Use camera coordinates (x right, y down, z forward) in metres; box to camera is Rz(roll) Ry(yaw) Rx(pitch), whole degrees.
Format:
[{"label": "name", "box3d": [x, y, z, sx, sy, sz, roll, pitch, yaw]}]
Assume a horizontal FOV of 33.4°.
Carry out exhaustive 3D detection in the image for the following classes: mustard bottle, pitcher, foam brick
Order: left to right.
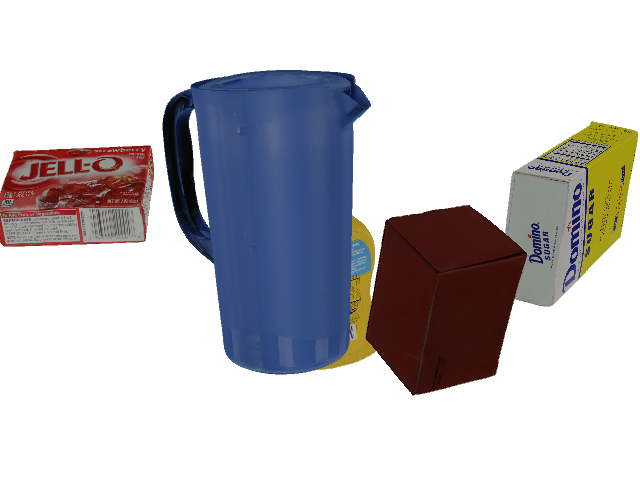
[{"label": "pitcher", "box3d": [-0.043, -0.019, 0.889, 0.144, 0.243, 0.149, -7, 15, -18]}, {"label": "mustard bottle", "box3d": [0.008, 0.030, 1.064, 0.096, 0.192, 0.058, -11, 22, -21]}, {"label": "foam brick", "box3d": [0.061, 0.029, 0.536, 0.052, 0.078, 0.051, -9, 37, -26]}]

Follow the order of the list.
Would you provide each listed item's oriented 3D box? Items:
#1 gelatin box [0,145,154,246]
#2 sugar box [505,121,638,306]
[{"label": "gelatin box", "box3d": [-0.150, -0.029, 0.658, 0.089, 0.030, 0.073, -2, 34, -2]}, {"label": "sugar box", "box3d": [0.185, -0.024, 0.782, 0.048, 0.093, 0.176, 13, 23, 25]}]
